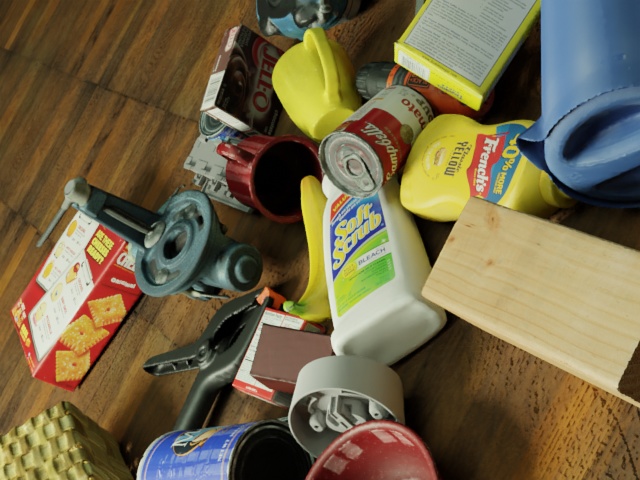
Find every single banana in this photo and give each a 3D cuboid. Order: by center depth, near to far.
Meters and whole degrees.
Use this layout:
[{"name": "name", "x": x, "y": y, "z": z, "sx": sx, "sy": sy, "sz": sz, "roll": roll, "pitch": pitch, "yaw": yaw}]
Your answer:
[{"name": "banana", "x": 0.001, "y": 0.017, "z": 1.036, "sx": 0.037, "sy": 0.069, "sz": 0.197, "roll": -19, "pitch": 36, "yaw": 18}]

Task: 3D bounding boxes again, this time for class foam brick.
[{"name": "foam brick", "x": -0.016, "y": 0.112, "z": 0.976, "sx": 0.078, "sy": 0.053, "sz": 0.051, "roll": 8, "pitch": 71, "yaw": 23}]

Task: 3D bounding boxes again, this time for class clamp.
[{"name": "clamp", "x": -0.117, "y": 0.123, "z": 1.135, "sx": 0.210, "sy": 0.036, "sz": 0.165, "roll": -50, "pitch": 35, "yaw": 12}]

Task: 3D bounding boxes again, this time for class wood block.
[{"name": "wood block", "x": 0.181, "y": 0.046, "z": 0.768, "sx": 0.206, "sy": 0.090, "sz": 0.090, "roll": 25, "pitch": 87, "yaw": 55}]

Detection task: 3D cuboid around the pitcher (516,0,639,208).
[{"name": "pitcher", "x": 0.241, "y": -0.155, "z": 0.817, "sx": 0.145, "sy": 0.149, "sz": 0.242, "roll": -45, "pitch": 32, "yaw": 47}]

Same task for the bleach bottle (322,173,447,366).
[{"name": "bleach bottle", "x": 0.041, "y": -0.001, "z": 1.000, "sx": 0.103, "sy": 0.068, "sz": 0.251, "roll": -35, "pitch": 39, "yaw": 19}]

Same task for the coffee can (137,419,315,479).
[{"name": "coffee can", "x": -0.086, "y": 0.220, "z": 0.972, "sx": 0.141, "sy": 0.102, "sz": 0.102, "roll": -17, "pitch": 54, "yaw": 45}]

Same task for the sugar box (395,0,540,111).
[{"name": "sugar box", "x": 0.151, "y": -0.214, "z": 0.952, "sx": 0.176, "sy": 0.093, "sz": 0.048, "roll": -55, "pitch": -9, "yaw": -10}]

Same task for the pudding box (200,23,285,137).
[{"name": "pudding box", "x": -0.084, "y": -0.185, "z": 1.265, "sx": 0.039, "sy": 0.089, "sz": 0.113, "roll": -3, "pitch": 65, "yaw": 53}]

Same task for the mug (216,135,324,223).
[{"name": "mug", "x": -0.060, "y": -0.074, "z": 1.137, "sx": 0.082, "sy": 0.117, "sz": 0.093, "roll": 19, "pitch": 86, "yaw": 60}]

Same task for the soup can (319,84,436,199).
[{"name": "soup can", "x": 0.055, "y": -0.092, "z": 0.983, "sx": 0.069, "sy": 0.068, "sz": 0.102, "roll": -15, "pitch": 21, "yaw": 46}]

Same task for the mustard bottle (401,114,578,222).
[{"name": "mustard bottle", "x": 0.153, "y": -0.055, "z": 0.902, "sx": 0.192, "sy": 0.058, "sz": 0.096, "roll": 14, "pitch": 76, "yaw": 54}]

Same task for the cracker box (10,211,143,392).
[{"name": "cracker box", "x": -0.305, "y": 0.063, "z": 1.387, "sx": 0.214, "sy": 0.072, "sz": 0.164, "roll": -54, "pitch": 36, "yaw": 9}]

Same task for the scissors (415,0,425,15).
[{"name": "scissors", "x": 0.127, "y": -0.311, "z": 1.151, "sx": 0.096, "sy": 0.016, "sz": 0.202, "roll": -35, "pitch": 43, "yaw": 33}]

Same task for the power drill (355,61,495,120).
[{"name": "power drill", "x": 0.126, "y": -0.209, "z": 1.049, "sx": 0.185, "sy": 0.057, "sz": 0.187, "roll": 21, "pitch": 86, "yaw": 51}]

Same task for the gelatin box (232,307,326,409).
[{"name": "gelatin box", "x": -0.040, "y": 0.115, "z": 1.051, "sx": 0.073, "sy": 0.030, "sz": 0.089, "roll": 9, "pitch": 71, "yaw": 54}]

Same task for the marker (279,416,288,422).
[{"name": "marker", "x": -0.016, "y": 0.170, "z": 0.992, "sx": 0.121, "sy": 0.020, "sz": 0.020, "roll": -22, "pitch": 50, "yaw": 42}]

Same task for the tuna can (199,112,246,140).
[{"name": "tuna can", "x": -0.112, "y": -0.158, "z": 1.330, "sx": 0.086, "sy": 0.033, "sz": 0.086, "roll": -31, "pitch": 45, "yaw": 36}]

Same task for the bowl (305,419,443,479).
[{"name": "bowl", "x": 0.049, "y": 0.226, "z": 0.838, "sx": 0.162, "sy": 0.055, "sz": 0.162, "roll": -31, "pitch": 45, "yaw": 36}]
